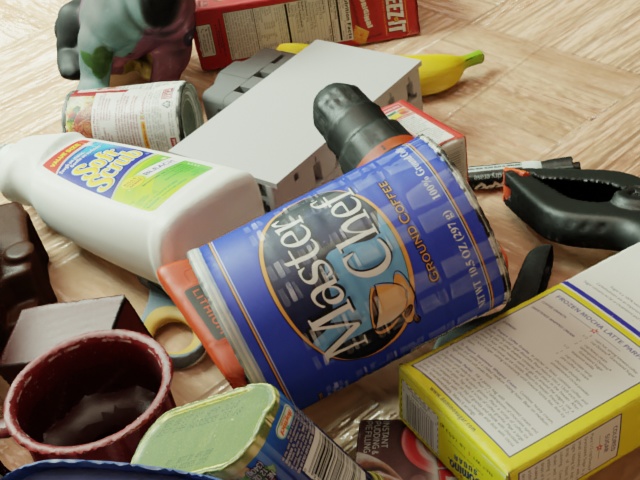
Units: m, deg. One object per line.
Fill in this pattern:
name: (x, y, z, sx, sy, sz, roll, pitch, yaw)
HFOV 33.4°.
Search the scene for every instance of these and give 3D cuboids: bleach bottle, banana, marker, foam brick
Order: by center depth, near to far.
foam brick: (-0.150, 0.073, 0.666, 0.078, 0.053, 0.051, -9, 42, 19)
bleach bottle: (-0.164, -0.032, 0.789, 0.251, 0.068, 0.102, 16, 40, 36)
marker: (0.131, -0.047, 0.790, 0.121, 0.020, 0.020, -5, 37, 8)
banana: (0.040, -0.150, 0.939, 0.198, 0.037, 0.069, 8, 22, 21)

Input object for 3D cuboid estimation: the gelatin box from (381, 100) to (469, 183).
gelatin box: (0.071, -0.043, 0.740, 0.030, 0.089, 0.073, -24, 38, -21)

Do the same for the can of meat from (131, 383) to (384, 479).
can of meat: (-0.033, 0.120, 0.523, 0.102, 0.084, 0.057, -23, 31, 38)

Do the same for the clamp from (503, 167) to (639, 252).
clamp: (0.205, -0.010, 0.692, 0.210, 0.036, 0.164, 14, 30, 33)

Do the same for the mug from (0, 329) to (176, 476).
mug: (-0.130, 0.113, 0.594, 0.117, 0.081, 0.093, -14, 37, -3)

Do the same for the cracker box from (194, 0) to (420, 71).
cracker box: (-0.021, -0.250, 1.054, 0.213, 0.072, 0.164, -10, 37, 1)

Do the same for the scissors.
scissors: (-0.126, 0.037, 0.750, 0.202, 0.016, 0.096, 16, 44, 32)

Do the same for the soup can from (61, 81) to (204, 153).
soup can: (-0.154, -0.095, 0.888, 0.102, 0.068, 0.068, -4, 37, 10)

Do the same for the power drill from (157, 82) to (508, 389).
power drill: (-0.004, 0.001, 0.669, 0.187, 0.057, 0.184, -34, 59, -5)

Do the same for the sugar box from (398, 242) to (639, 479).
sugar box: (0.137, 0.068, 0.557, 0.176, 0.048, 0.093, -21, 39, -22)

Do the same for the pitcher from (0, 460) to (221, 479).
pitcher: (-0.049, 0.187, 0.433, 0.243, 0.149, 0.145, 0, 22, 9)

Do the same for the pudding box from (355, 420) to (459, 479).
pudding box: (0.062, 0.141, 0.541, 0.090, 0.039, 0.113, -3, 38, 9)

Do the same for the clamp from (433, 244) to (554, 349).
clamp: (0.132, 0.064, 0.626, 0.120, 0.039, 0.171, 17, 43, 43)

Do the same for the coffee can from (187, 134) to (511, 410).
coffee can: (0.015, 0.020, 0.565, 0.140, 0.103, 0.103, -27, 38, -5)
